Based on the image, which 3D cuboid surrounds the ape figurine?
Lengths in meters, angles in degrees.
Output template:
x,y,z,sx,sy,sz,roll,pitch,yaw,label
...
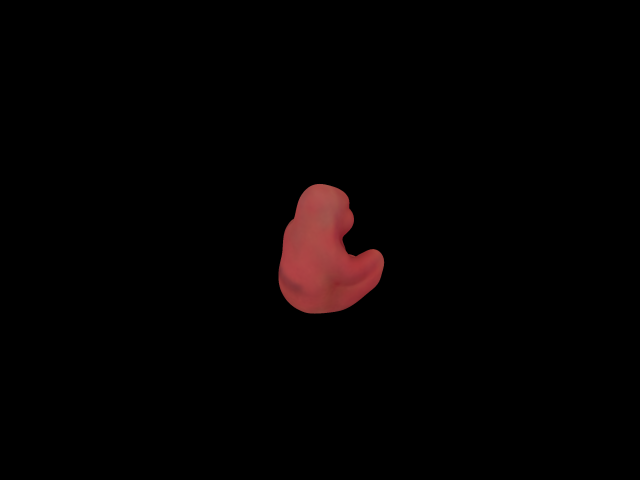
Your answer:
x,y,z,sx,sy,sz,roll,pitch,yaw,label
0.004,0.001,0.400,0.076,0.092,0.077,-26,49,-25,ape figurine
